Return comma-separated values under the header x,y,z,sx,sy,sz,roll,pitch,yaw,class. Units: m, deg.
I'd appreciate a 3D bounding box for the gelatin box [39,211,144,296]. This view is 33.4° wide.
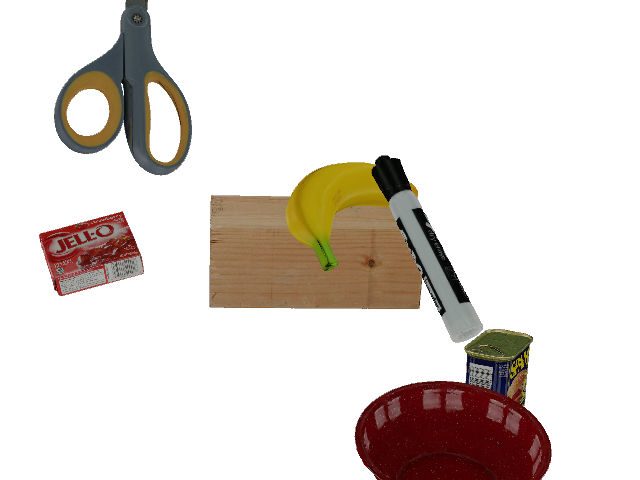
x,y,z,sx,sy,sz,roll,pitch,yaw,class
-0.229,0.012,1.067,0.089,0.030,0.073,-15,43,-16,gelatin box

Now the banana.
x,y,z,sx,sy,sz,roll,pitch,yaw,class
0.020,-0.030,0.853,0.037,0.069,0.197,-35,1,32,banana

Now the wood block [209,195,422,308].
x,y,z,sx,sy,sz,roll,pitch,yaw,class
-0.007,0.011,1.060,0.206,0.091,0.090,1,20,-5,wood block

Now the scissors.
x,y,z,sx,sy,sz,roll,pitch,yaw,class
-0.138,-0.135,0.699,0.096,0.202,0.016,-10,-15,-26,scissors

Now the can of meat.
x,y,z,sx,sy,sz,roll,pitch,yaw,class
0.198,0.154,1.197,0.058,0.084,0.101,8,14,26,can of meat

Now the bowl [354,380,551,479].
x,y,z,sx,sy,sz,roll,pitch,yaw,class
0.109,0.186,0.893,0.162,0.055,0.162,1,29,0,bowl

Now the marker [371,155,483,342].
x,y,z,sx,sy,sz,roll,pitch,yaw,class
0.059,0.002,0.609,0.020,0.121,0.020,-19,-25,-10,marker
